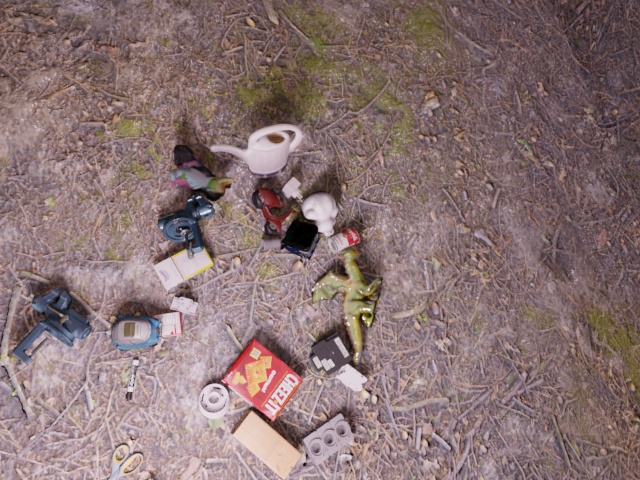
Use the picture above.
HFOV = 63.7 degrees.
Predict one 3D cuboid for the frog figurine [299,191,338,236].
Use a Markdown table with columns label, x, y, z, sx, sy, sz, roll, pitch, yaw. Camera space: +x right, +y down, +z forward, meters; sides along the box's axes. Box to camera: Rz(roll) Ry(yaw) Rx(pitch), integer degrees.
| label | x | y | z | sx | sy | sz | roll | pitch | yaw |
| --- | --- | --- | --- | --- | --- | --- | --- | --- | --- |
| frog figurine | 0.006 | -0.096 | 1.898 | 0.137 | 0.120 | 0.162 | 1 | 59 | -37 |

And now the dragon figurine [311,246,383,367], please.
| label | x | y | z | sx | sy | sz | roll | pitch | yaw |
| --- | --- | --- | --- | --- | --- | --- | --- | --- | --- |
| dragon figurine | 0.087 | 0.217 | 1.837 | 0.243 | 0.120 | 0.415 | 17 | 76 | 8 |

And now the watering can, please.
| label | x | y | z | sx | sy | sz | roll | pitch | yaw |
| --- | --- | --- | --- | --- | --- | --- | --- | --- | --- |
| watering can | -0.224 | -0.315 | 1.852 | 0.350 | 0.219 | 0.106 | -19 | 60 | -20 |
